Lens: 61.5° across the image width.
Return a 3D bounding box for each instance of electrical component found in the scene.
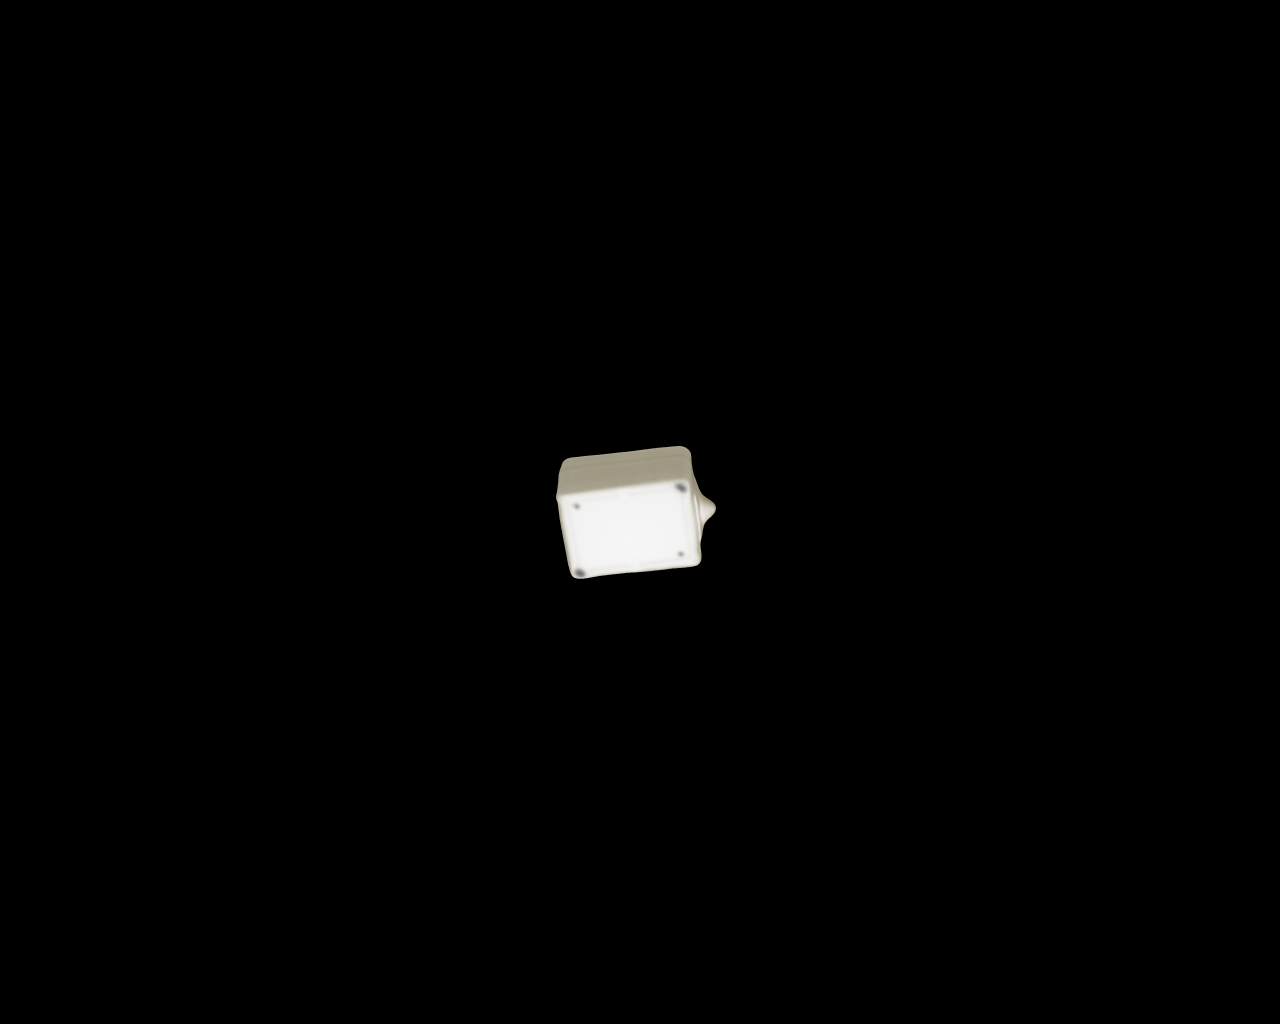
[{"bbox_3d":[0.001,-0.003,0.650,0.096,0.061,0.061,-6,27,3],"label":"electrical component"}]
